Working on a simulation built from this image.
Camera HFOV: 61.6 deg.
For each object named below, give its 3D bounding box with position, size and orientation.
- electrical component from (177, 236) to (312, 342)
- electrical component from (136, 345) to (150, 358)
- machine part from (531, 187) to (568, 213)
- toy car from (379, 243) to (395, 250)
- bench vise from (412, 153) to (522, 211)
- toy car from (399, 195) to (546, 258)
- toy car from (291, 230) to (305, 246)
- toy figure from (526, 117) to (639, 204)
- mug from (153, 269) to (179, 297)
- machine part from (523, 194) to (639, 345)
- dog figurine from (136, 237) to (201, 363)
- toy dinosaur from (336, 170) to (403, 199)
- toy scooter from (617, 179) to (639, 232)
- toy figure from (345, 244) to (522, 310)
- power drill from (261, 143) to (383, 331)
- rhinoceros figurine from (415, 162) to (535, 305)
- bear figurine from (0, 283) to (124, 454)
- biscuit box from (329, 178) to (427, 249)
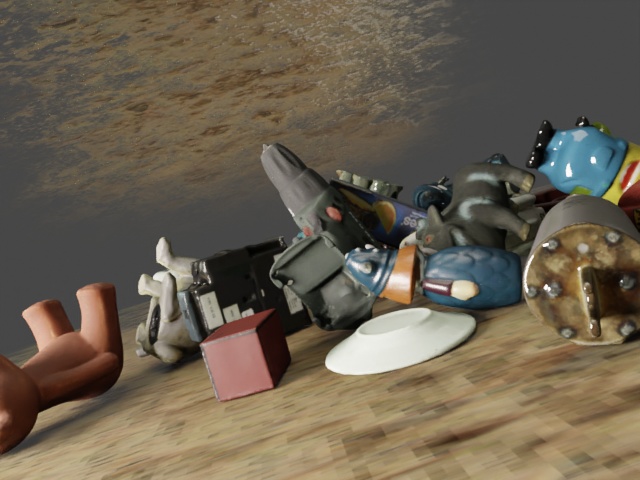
[{"bbox_3d":[-0.089,0.065,0.612,0.134,0.114,0.058,-16,1,-30],"label":"electrical component"},{"bbox_3d":[-0.204,0.139,0.745,0.094,0.021,0.063,-17,3,-4],"label":"electrical component"},{"bbox_3d":[0.355,-0.044,0.741,0.179,0.056,0.179,-17,4,1],"label":"machine part"},{"bbox_3d":[0.061,0.011,0.854,0.053,0.089,0.202,14,-7,-30],"label":"toy car"},{"bbox_3d":[0.223,-0.042,0.909,0.240,0.128,0.224,-41,24,-20],"label":"bench vise"},{"bbox_3d":[0.192,0.000,0.653,0.202,0.073,0.056,-18,0,-14],"label":"toy car"},{"bbox_3d":[-0.014,0.041,0.798,0.103,0.109,0.161,-40,2,-26],"label":"toy car"},{"bbox_3d":[0.311,-0.070,0.563,0.180,0.082,0.089,24,35,14],"label":"toy figure"},{"bbox_3d":[-0.213,0.093,0.832,0.081,0.107,0.109,-15,5,3],"label":"mug"},{"bbox_3d":[0.194,0.012,0.392,0.079,0.079,0.243,-15,4,28],"label":"machine part"},{"bbox_3d":[-0.127,0.093,0.700,0.190,0.172,0.121,14,-40,-30],"label":"dog figurine"},{"bbox_3d":[0.074,-0.030,1.036,0.131,0.192,0.405,11,9,0],"label":"toy dinosaur"},{"bbox_3d":[0.349,-0.032,0.435,0.184,0.075,0.135,-11,5,11],"label":"toy scooter"},{"bbox_3d":[0.099,0.032,0.481,0.155,0.057,0.064,2,-7,16],"label":"toy figure"},{"bbox_3d":[-0.001,-0.002,0.610,0.086,0.232,0.207,-40,14,12],"label":"power drill"},{"bbox_3d":[0.161,-0.013,0.573,0.073,0.112,0.190,97,-161,-55],"label":"rhinoceros figurine"},{"bbox_3d":[-0.289,0.125,0.525,0.120,0.132,0.196,-18,-4,21],"label":"bear figurine"},{"bbox_3d":[0.101,-0.024,0.729,0.203,0.059,0.063,20,8,6],"label":"biscuit box"}]
